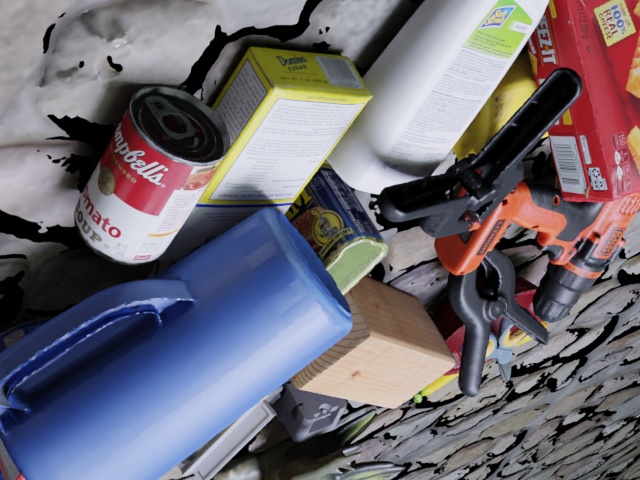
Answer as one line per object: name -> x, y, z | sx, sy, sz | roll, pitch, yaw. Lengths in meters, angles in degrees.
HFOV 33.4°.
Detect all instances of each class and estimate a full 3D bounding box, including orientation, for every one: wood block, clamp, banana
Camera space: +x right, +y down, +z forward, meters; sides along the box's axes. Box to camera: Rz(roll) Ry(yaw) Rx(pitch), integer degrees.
wood block -> 0.042, 0.099, 1.051 | 0.091, 0.090, 0.205 | -38, 152, 15
clamp -> 0.107, -0.040, 0.804 | 0.164, 0.036, 0.210 | -32, 166, -11
clamp -> 0.166, 0.076, 1.092 | 0.120, 0.039, 0.171 | -42, 118, -24
banana -> 0.185, 0.143, 1.303 | 0.197, 0.070, 0.037 | -29, 115, -15

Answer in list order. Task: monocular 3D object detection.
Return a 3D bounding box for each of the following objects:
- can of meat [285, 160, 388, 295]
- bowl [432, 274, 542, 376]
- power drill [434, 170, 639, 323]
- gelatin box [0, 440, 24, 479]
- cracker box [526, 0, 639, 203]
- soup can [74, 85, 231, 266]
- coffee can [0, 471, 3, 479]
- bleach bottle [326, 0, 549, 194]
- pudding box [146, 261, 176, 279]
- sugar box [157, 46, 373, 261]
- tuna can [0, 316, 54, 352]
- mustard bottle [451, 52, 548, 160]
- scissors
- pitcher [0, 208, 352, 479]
can of meat -> -0.006, 0.001, 0.846 | 0.102, 0.084, 0.057 | -45, 149, 25
bowl -> 0.182, 0.086, 1.207 | 0.162, 0.055, 0.162 | -24, 152, -14
power drill -> 0.205, 0.001, 1.024 | 0.187, 0.057, 0.185 | 5, 123, -31
gelatin box -> -0.231, 0.159, 0.875 | 0.073, 0.089, 0.030 | 2, 138, -47
cracker box -> 0.268, -0.137, 0.805 | 0.213, 0.164, 0.072 | -20, -168, -19
soup can -> -0.110, -0.040, 0.689 | 0.068, 0.068, 0.102 | -4, 143, -42
coffee can -> -0.320, 0.248, 0.920 | 0.140, 0.103, 0.103 | -12, 147, -33
bleach bottle -> 0.104, -0.141, 0.747 | 0.102, 0.068, 0.251 | -1, 138, -49
pudding box -> -0.097, 0.068, 0.856 | 0.113, 0.039, 0.090 | 28, 125, -13
sugar box -> -0.048, -0.056, 0.751 | 0.093, 0.048, 0.176 | -2, 145, -43
tuna can -> -0.225, 0.099, 0.842 | 0.086, 0.034, 0.086 | -24, 152, -14
mustard bottle -> 0.197, -0.125, 0.866 | 0.191, 0.058, 0.096 | -21, 150, -19
scissors -> 0.195, 0.137, 1.227 | 0.096, 0.016, 0.202 | -20, 151, -15
pitcher -> -0.106, 0.081, 0.752 | 0.243, 0.145, 0.149 | -35, -173, 5
